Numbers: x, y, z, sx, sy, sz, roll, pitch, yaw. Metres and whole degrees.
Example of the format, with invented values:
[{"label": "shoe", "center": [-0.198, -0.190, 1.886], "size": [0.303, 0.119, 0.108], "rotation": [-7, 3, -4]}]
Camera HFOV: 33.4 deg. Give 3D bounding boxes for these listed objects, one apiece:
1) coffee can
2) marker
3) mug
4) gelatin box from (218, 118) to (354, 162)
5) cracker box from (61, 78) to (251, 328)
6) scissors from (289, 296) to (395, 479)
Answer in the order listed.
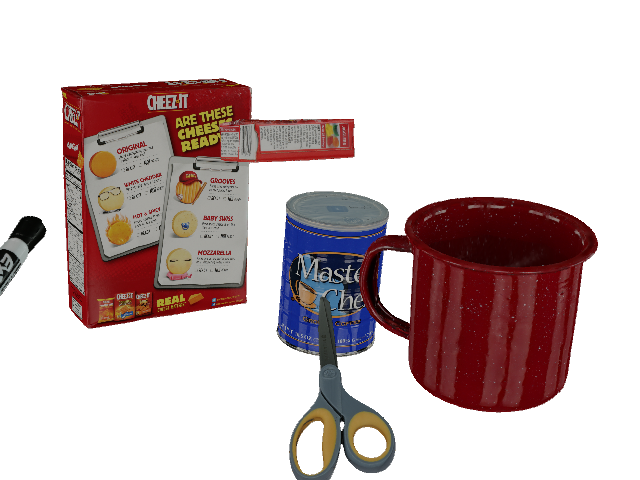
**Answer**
[{"label": "coffee can", "center": [0.011, 0.032, 1.078], "size": [0.103, 0.140, 0.103], "rotation": [4, 20, -2]}, {"label": "marker", "center": [-0.201, 0.023, 0.659], "size": [0.020, 0.020, 0.121], "rotation": [0, 36, 16]}, {"label": "mug", "center": [0.075, 0.030, 0.538], "size": [0.117, 0.081, 0.093], "rotation": [9, 25, 17]}, {"label": "gelatin box", "center": [-0.026, -0.072, 0.758], "size": [0.073, 0.030, 0.089], "rotation": [-4, 6, -21]}, {"label": "cracker box", "center": [-0.152, -0.038, 0.992], "size": [0.163, 0.214, 0.072], "rotation": [-8, 19, -30]}, {"label": "scissors", "center": [0.026, 0.126, 0.917], "size": [0.096, 0.016, 0.201], "rotation": [4, 45, 13]}]
